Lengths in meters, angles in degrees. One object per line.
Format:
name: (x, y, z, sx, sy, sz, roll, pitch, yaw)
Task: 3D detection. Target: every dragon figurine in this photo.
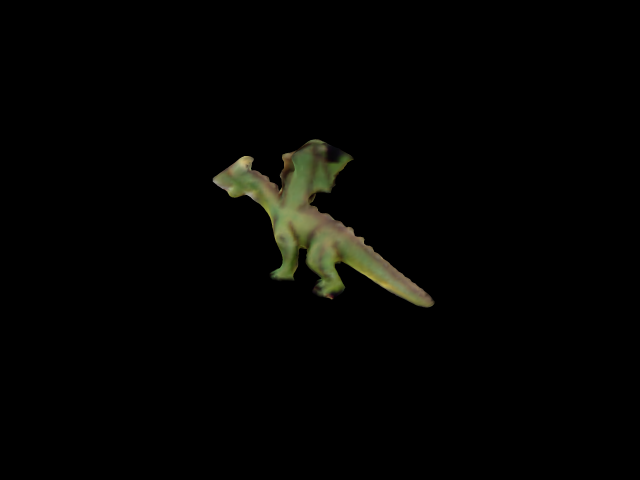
dragon figurine: (0.003, -0.043, 0.850, 0.411, 0.237, 0.124, 14, 33, 22)
